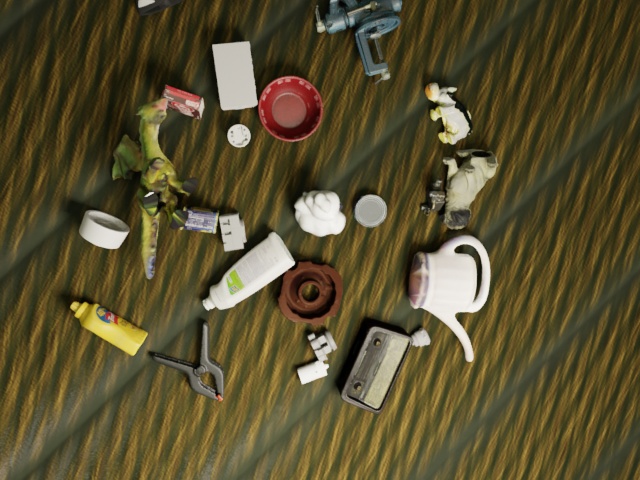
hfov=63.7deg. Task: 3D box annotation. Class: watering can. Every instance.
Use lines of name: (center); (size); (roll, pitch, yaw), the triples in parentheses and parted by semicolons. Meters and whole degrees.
watering can: (0.342, 0.155, 1.381); (0.224, 0.104, 0.346); (5, 94, -8)

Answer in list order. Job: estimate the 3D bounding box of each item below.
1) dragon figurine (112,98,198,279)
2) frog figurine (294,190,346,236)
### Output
dragon figurine: (-0.415, -0.134, 1.212); (0.122, 0.246, 0.404); (-3, 124, -49)
frog figurine: (0.004, -0.065, 1.282); (0.137, 0.160, 0.122); (38, 93, -11)
